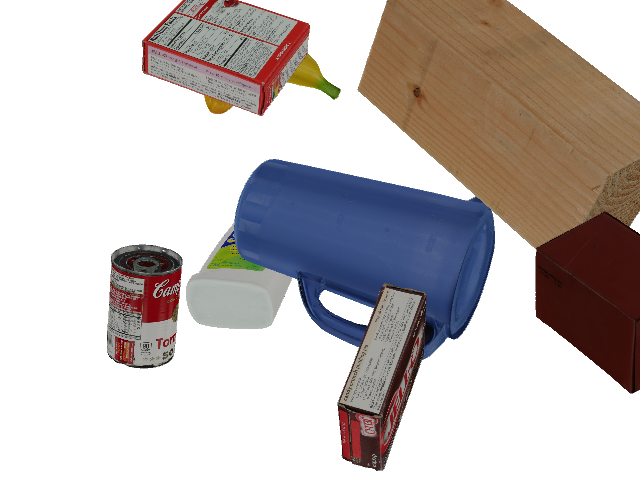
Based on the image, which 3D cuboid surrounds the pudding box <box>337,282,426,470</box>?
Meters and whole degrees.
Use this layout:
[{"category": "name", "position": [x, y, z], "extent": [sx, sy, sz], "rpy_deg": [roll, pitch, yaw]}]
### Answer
[{"category": "pudding box", "position": [0.048, 0.103, 0.804], "extent": [0.039, 0.113, 0.090], "rpy_deg": [13, -34, 12]}]

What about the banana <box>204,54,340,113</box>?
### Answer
[{"category": "banana", "position": [-0.053, -0.154, 0.982], "extent": [0.070, 0.037, 0.197], "rpy_deg": [41, 32, 20]}]

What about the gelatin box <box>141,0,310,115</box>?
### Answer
[{"category": "gelatin box", "position": [-0.062, -0.125, 0.700], "extent": [0.089, 0.030, 0.073], "rpy_deg": [20, 48, 12]}]

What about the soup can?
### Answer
[{"category": "soup can", "position": [-0.171, 0.064, 1.030], "extent": [0.068, 0.102, 0.068], "rpy_deg": [6, 21, -3]}]

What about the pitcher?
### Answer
[{"category": "pitcher", "position": [0.038, 0.009, 1.038], "extent": [0.243, 0.145, 0.149], "rpy_deg": [16, 22, 20]}]

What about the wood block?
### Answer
[{"category": "wood block", "position": [0.134, -0.090, 0.752], "extent": [0.090, 0.091, 0.206], "rpy_deg": [-25, 58, -36]}]

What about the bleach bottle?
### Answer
[{"category": "bleach bottle", "position": [-0.071, 0.003, 1.249], "extent": [0.103, 0.068, 0.250], "rpy_deg": [4, 34, 12]}]

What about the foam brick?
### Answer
[{"category": "foam brick", "position": [0.158, 0.031, 0.568], "extent": [0.051, 0.053, 0.078], "rpy_deg": [-25, 41, -19]}]
